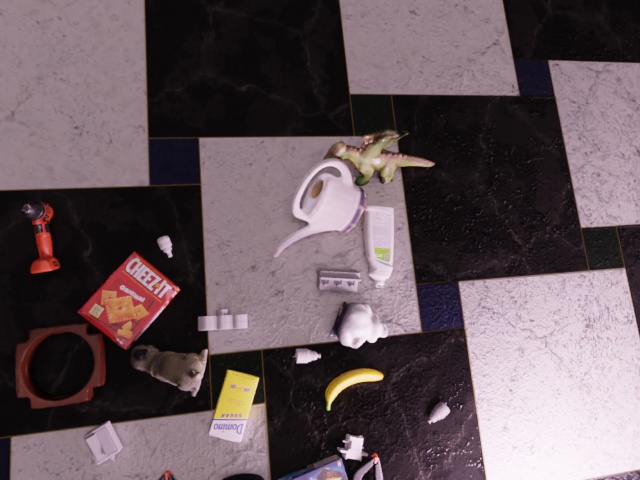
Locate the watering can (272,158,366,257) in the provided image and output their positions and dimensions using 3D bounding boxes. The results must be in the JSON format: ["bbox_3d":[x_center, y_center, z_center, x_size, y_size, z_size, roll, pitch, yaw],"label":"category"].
[{"bbox_3d":[0.005,-0.078,1.556,0.223,0.106,0.344,19,106,-29],"label":"watering can"}]

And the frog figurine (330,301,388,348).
[{"bbox_3d":[0.124,0.255,1.514,0.159,0.120,0.140,20,56,4],"label":"frog figurine"}]

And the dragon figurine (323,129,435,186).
[{"bbox_3d":[0.201,-0.267,1.587,0.411,0.239,0.123,-8,77,-12],"label":"dragon figurine"}]
